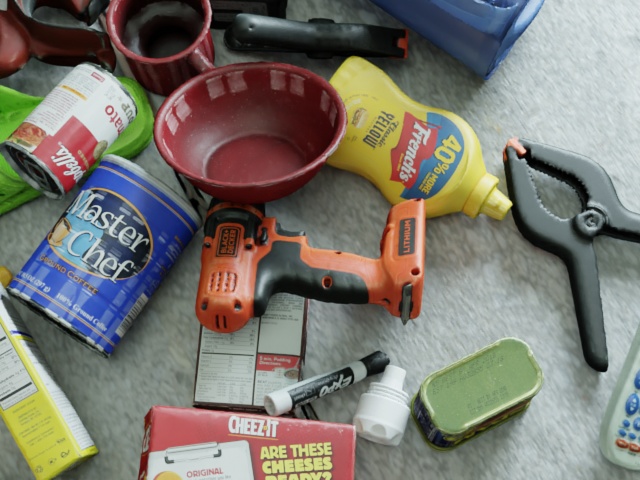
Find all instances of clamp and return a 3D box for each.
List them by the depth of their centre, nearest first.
[{"bbox_3d":[0.228,-0.001,0.921,0.210,0.036,0.164,42,77,10],"label":"clamp"},{"bbox_3d":[-0.008,-0.183,0.972,0.171,0.120,0.039,4,101,-18],"label":"clamp"}]

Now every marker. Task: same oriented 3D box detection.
[{"bbox_3d":[0.009,0.116,0.875,0.120,0.020,0.020,-17,70,-32],"label":"marker"}]

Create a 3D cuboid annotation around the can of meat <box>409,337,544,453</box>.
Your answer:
[{"bbox_3d":[0.126,0.124,0.859,0.102,0.084,0.057,-26,73,-7],"label":"can of meat"}]

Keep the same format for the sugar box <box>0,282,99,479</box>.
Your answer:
[{"bbox_3d":[-0.244,0.108,0.857,0.048,0.093,0.176,-33,85,-9],"label":"sugar box"}]

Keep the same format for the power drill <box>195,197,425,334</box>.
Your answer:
[{"bbox_3d":[-0.006,0.001,0.897,0.187,0.057,0.184,1,49,4],"label":"power drill"}]

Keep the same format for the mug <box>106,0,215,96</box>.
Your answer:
[{"bbox_3d":[-0.131,-0.175,0.968,0.117,0.081,0.093,42,78,14],"label":"mug"}]

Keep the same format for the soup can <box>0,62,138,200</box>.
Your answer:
[{"bbox_3d":[-0.212,-0.093,0.904,0.068,0.068,0.102,33,67,12],"label":"soup can"}]

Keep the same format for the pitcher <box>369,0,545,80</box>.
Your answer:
[{"bbox_3d":[0.083,-0.256,0.943,0.243,0.149,0.145,32,73,8],"label":"pitcher"}]

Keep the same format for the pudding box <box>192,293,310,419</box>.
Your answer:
[{"bbox_3d":[-0.058,0.091,0.901,0.090,0.039,0.113,3,69,4],"label":"pudding box"}]

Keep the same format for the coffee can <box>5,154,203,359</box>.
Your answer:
[{"bbox_3d":[-0.180,0.014,0.897,0.103,0.103,0.140,31,76,11],"label":"coffee can"}]

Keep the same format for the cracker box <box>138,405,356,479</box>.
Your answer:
[{"bbox_3d":[-0.063,0.244,0.816,0.164,0.072,0.213,8,70,-14],"label":"cracker box"}]

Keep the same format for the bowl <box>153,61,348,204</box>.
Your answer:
[{"bbox_3d":[-0.057,-0.081,0.898,0.162,0.055,0.162,-2,46,2],"label":"bowl"}]

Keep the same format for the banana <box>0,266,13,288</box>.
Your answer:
[{"bbox_3d":[-0.322,0.110,0.907,0.069,0.037,0.198,15,73,-9],"label":"banana"}]

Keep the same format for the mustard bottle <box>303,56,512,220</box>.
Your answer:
[{"bbox_3d":[0.083,-0.075,0.938,0.192,0.058,0.096,33,90,11],"label":"mustard bottle"}]
